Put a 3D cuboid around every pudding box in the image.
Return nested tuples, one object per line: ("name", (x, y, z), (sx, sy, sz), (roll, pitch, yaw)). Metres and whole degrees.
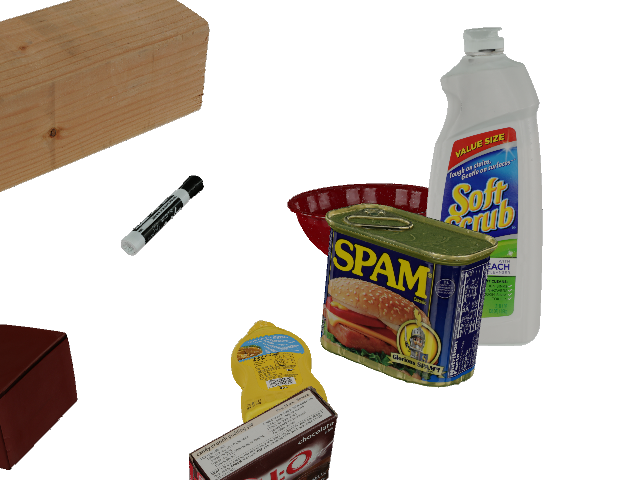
("pudding box", (-0.044, 0.170, 0.801), (0.113, 0.090, 0.039), (-28, 56, -28))

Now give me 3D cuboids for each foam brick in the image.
("foam brick", (-0.197, 0.095, 0.666), (0.053, 0.051, 0.078), (7, 29, 21))

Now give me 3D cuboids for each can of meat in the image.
("can of meat", (0.049, 0.032, 0.634), (0.102, 0.084, 0.057), (18, 22, 36))

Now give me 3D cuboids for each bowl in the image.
("bowl", (0.048, -0.016, 1.084), (0.162, 0.055, 0.162), (-3, 14, 1))

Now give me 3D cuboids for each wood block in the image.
("wood block", (-0.197, -0.129, 0.857), (0.090, 0.091, 0.205), (37, 46, 27))

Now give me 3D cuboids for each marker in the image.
("marker", (-0.152, -0.027, 1.046), (0.020, 0.020, 0.121), (0, 35, 36))

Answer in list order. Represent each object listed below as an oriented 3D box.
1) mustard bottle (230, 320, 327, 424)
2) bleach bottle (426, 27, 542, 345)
("mustard bottle", (-0.056, 0.153, 1.260), (0.096, 0.058, 0.192), (-9, 30, -9))
("bleach bottle", (0.127, -0.043, 0.861), (0.103, 0.251, 0.068), (1, 15, 20))
